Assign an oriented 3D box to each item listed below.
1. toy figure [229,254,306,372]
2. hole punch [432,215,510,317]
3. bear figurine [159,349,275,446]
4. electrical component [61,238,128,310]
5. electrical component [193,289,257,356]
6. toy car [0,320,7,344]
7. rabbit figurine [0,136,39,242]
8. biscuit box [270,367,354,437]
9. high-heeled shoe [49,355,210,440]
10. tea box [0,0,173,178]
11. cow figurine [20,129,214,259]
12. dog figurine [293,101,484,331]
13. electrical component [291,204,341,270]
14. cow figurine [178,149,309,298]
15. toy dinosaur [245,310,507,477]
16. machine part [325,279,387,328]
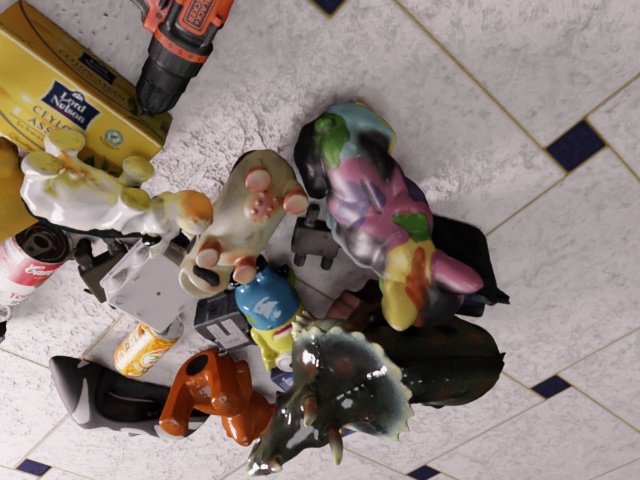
[{"bbox_3d":[-0.054,0.092,0.699,0.082,0.089,0.180,-19,120,18],"label":"toy figure"},{"bbox_3d":[0.141,0.042,0.650,0.142,0.116,0.092,17,135,-16],"label":"hole punch"},{"bbox_3d":[-0.136,0.259,0.803,0.120,0.132,0.195,-23,121,7],"label":"bear figurine"},{"bbox_3d":[-0.269,0.038,0.668,0.078,0.045,0.102,-36,131,-11],"label":"electrical component"},{"bbox_3d":[-0.129,0.098,0.720,0.075,0.048,0.119,-17,130,10],"label":"electrical component"},{"bbox_3d":[-0.495,0.106,0.683,0.103,0.109,0.161,-1,146,28],"label":"toy car"},{"bbox_3d":[-0.352,-0.077,0.514,0.122,0.162,0.173,-9,113,20],"label":"rabbit figurine"},{"bbox_3d":[0.004,0.228,0.826,0.063,0.059,0.202,-27,126,18],"label":"biscuit box"},{"bbox_3d":[-0.276,0.233,0.807,0.145,0.086,0.248,-20,132,8],"label":"high-heeled shoe"},{"bbox_3d":[-0.241,-0.126,0.515,0.169,0.068,0.098,36,120,-27],"label":"tea box"},{"bbox_3d":[-0.191,-0.029,0.511,0.167,0.068,0.098,22,132,-20],"label":"cow figurine"},{"bbox_3d":[0.064,-0.017,0.519,0.108,0.219,0.191,-28,128,1],"label":"dog figurine"},{"bbox_3d":[-0.001,-0.002,0.660,0.063,0.021,0.094,8,128,-9],"label":"electrical component"},{"bbox_3d":[-0.097,-0.015,0.588,0.085,0.127,0.195,26,114,-23],"label":"cow figurine"},{"bbox_3d":[0.109,0.134,0.570,0.405,0.192,0.131,-3,90,-26],"label":"toy dinosaur"},{"bbox_3d":[0.075,0.138,0.704,0.179,0.056,0.179,-7,106,-25],"label":"machine part"}]
